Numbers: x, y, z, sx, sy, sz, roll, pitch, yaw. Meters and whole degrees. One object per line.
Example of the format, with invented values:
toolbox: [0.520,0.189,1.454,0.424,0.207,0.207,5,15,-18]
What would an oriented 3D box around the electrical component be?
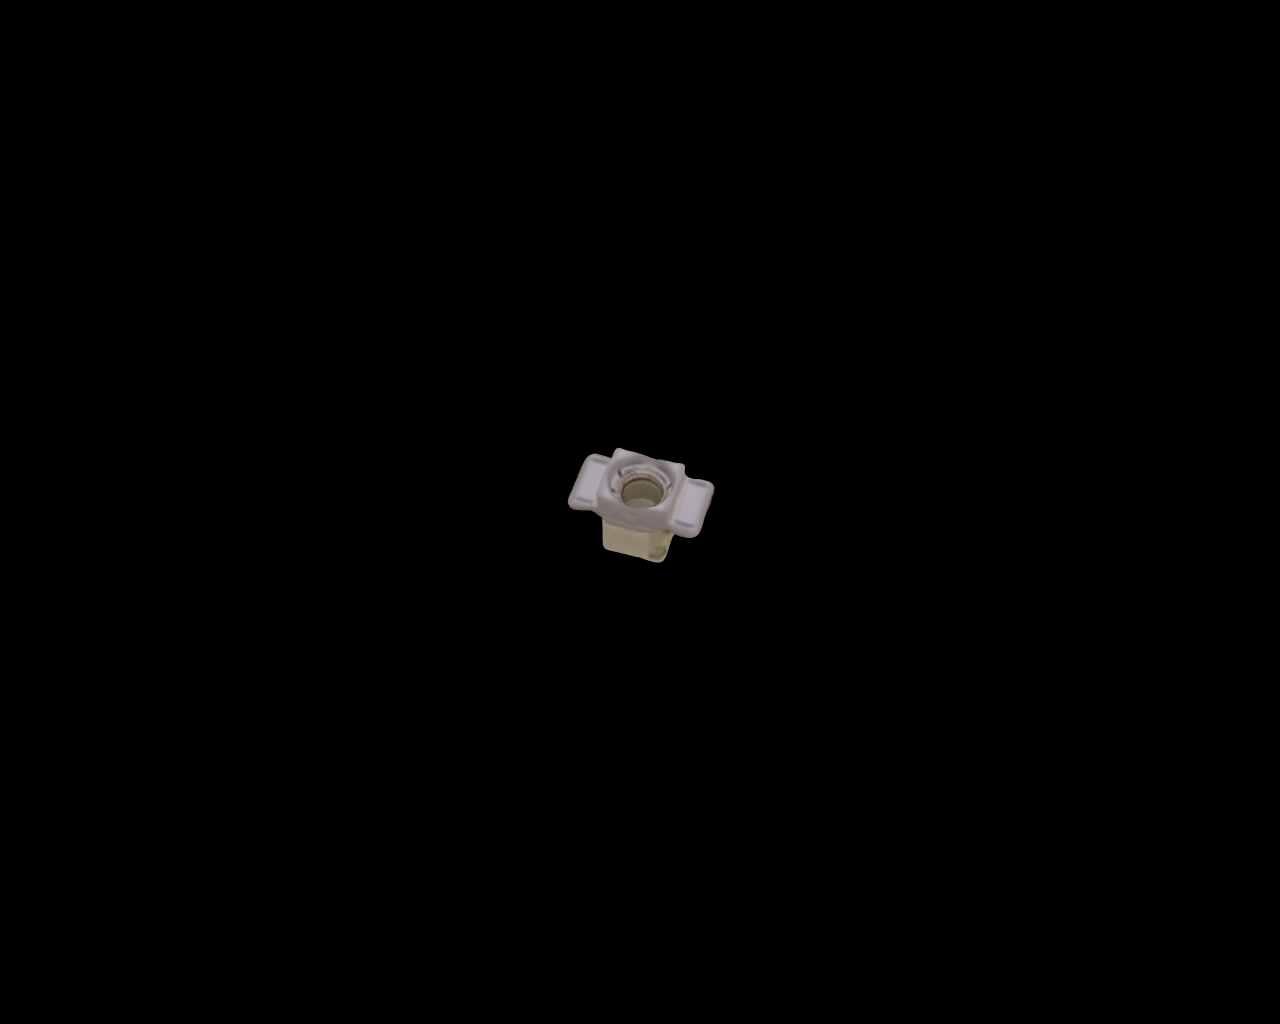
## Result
electrical component: [0.001,-0.003,0.650,0.081,0.042,0.063,15,-35,11]
